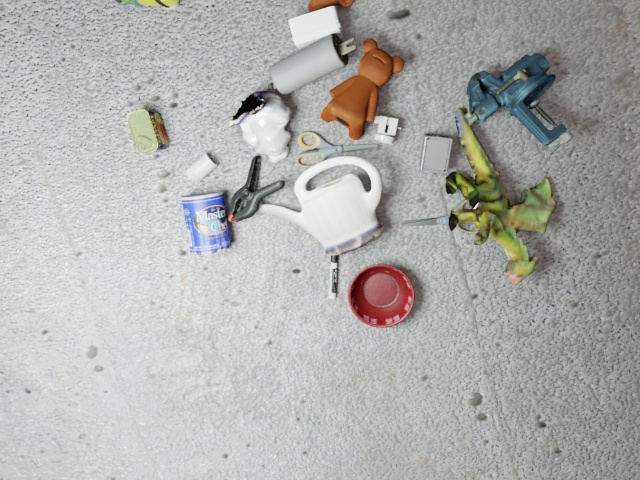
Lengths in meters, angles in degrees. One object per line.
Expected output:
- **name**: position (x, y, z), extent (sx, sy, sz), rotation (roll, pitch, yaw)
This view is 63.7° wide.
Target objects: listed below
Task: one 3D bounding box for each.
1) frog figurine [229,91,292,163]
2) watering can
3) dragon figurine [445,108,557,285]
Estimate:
- **frog figurine**: position (-0.120, -0.269, 1.221), extent (0.136, 0.126, 0.157), rotation (-34, 131, 19)
- **watering can**: position (0.004, -0.062, 1.235), extent (0.345, 0.105, 0.223), rotation (-24, 97, 23)
- **dragon figurine**: position (0.429, -0.102, 1.190), extent (0.243, 0.121, 0.412), rotation (1, 85, -16)
